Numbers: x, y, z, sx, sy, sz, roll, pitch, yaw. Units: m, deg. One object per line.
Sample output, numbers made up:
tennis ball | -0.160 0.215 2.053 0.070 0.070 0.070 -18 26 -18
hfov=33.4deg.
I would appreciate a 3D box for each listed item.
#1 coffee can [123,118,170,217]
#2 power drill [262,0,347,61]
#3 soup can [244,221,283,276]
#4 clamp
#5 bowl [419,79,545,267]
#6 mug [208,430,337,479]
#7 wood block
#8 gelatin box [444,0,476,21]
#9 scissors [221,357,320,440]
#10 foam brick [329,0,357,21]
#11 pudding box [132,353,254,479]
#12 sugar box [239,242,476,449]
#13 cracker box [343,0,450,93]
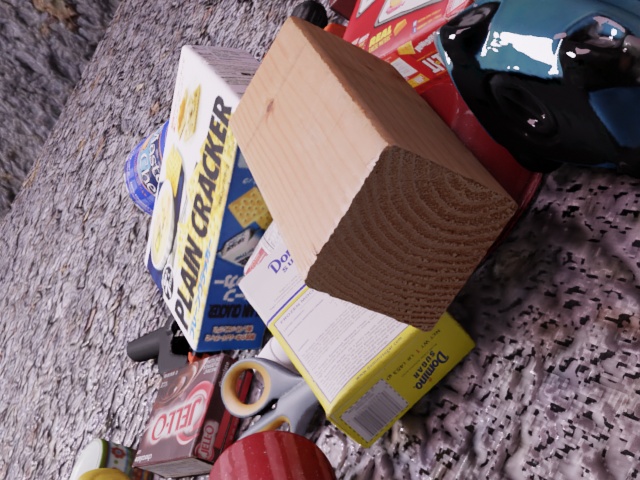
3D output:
coffee can | -0.145 -0.086 1.176 0.141 0.102 0.102 -23 43 57
power drill | -0.015 -0.163 1.053 0.184 0.057 0.188 -67 20 -5
soup can | -0.005 0.001 0.814 0.102 0.068 0.068 -57 22 11
clamp | -0.134 0.089 1.030 0.165 0.036 0.210 -56 23 14
bowl | 0.081 -0.051 0.706 0.162 0.055 0.162 -47 26 31
mug | -0.031 0.176 0.634 0.117 0.093 0.081 -60 17 11
wood block | 0.021 -0.048 0.641 0.091 0.090 0.206 -58 29 19
gelatin box | 0.128 -0.168 0.721 0.030 0.073 0.089 -27 40 55
scissors | -0.007 0.088 0.738 0.202 0.016 0.096 -50 55 26
foam brick | 0.047 -0.248 1.023 0.051 0.053 0.078 -41 30 41
pudding box | -0.106 0.149 0.892 0.114 0.039 0.090 -27 40 54
sugar box | 0.017 0.047 0.686 0.093 0.048 0.176 -43 30 1
cracker box | 0.102 -0.211 0.833 0.164 0.072 0.213 -19 45 58
